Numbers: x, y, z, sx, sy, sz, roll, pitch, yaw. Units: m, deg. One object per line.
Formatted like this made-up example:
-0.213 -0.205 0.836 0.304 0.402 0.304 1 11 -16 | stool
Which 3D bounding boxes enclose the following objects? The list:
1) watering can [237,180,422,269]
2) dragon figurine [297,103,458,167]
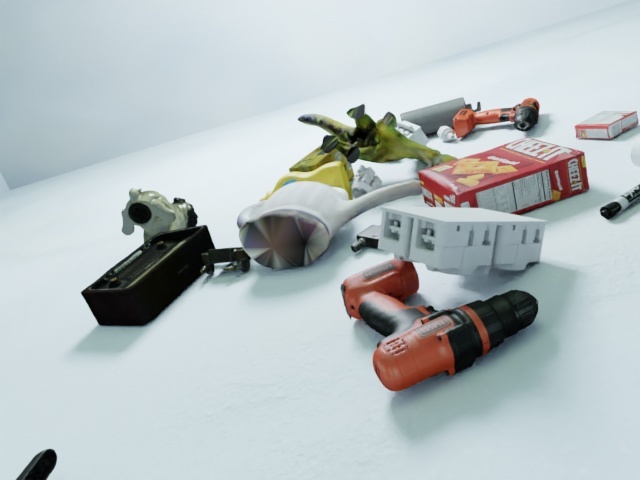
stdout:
0.003 -0.045 0.899 0.347 0.102 0.229 -6 25 18 | watering can
0.140 -0.203 1.116 0.241 0.121 0.416 15 14 -36 | dragon figurine
